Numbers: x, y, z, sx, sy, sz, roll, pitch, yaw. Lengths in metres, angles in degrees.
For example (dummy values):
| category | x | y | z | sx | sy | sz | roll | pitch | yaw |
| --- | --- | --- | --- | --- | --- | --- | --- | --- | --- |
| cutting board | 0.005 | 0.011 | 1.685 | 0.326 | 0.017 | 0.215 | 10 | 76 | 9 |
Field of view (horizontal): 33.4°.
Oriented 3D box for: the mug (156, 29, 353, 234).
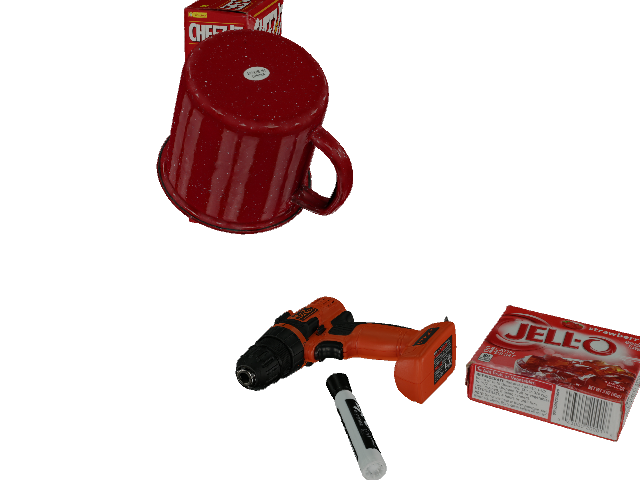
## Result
| category | x | y | z | sx | sy | sz | roll | pitch | yaw |
| --- | --- | --- | --- | --- | --- | --- | --- | --- | --- |
| mug | -0.032 | -0.058 | 0.602 | 0.117 | 0.082 | 0.093 | 35 | 52 | 13 |

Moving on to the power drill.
| category | x | y | z | sx | sy | sz | roll | pitch | yaw |
| --- | --- | --- | --- | --- | --- | --- | --- | --- | --- |
| power drill | 0.029 | 0.113 | 1.075 | 0.188 | 0.057 | 0.184 | 9 | 23 | 28 |

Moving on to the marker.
| category | x | y | z | sx | sy | sz | roll | pitch | yaw |
| --- | --- | --- | --- | --- | --- | --- | --- | --- | --- |
| marker | 0.026 | 0.141 | 0.828 | 0.020 | 0.020 | 0.121 | 0 | 27 | -14 |

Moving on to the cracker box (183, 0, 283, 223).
| category | x | y | z | sx | sy | sz | roll | pitch | yaw |
| --- | --- | --- | --- | --- | --- | --- | --- | --- | --- |
| cracker box | -0.084 | -0.141 | 1.090 | 0.072 | 0.214 | 0.164 | 5 | 22 | 8 |

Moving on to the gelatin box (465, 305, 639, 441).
| category | x | y | z | sx | sy | sz | roll | pitch | yaw |
| --- | --- | --- | --- | --- | --- | --- | --- | --- | --- |
| gelatin box | 0.137 | 0.073 | 0.614 | 0.089 | 0.030 | 0.073 | 14 | 29 | 24 |
